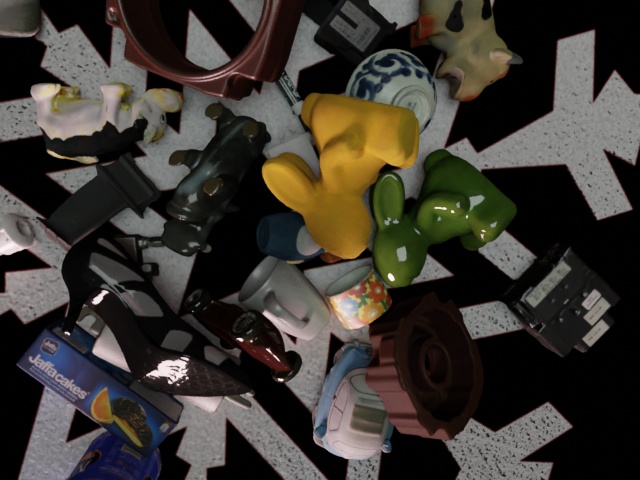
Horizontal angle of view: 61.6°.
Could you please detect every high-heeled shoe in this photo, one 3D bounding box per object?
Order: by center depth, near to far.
[{"bbox_3d":[-0.186,0.088,0.633,0.248,0.145,0.086,29,126,-22],"label":"high-heeled shoe"}]

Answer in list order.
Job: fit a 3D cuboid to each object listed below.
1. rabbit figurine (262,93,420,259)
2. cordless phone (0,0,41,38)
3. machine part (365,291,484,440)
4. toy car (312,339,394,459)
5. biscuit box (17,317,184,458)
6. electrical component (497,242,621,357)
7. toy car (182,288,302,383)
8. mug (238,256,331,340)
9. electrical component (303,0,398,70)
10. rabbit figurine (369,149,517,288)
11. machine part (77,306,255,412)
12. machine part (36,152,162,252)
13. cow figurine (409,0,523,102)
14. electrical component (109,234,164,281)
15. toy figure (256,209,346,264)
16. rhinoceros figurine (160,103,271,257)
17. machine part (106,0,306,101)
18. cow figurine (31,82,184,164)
[{"bbox_3d":[0.021,-0.066,0.583,0.162,0.122,0.173,9,104,3],"label":"rabbit figurine"},{"bbox_3d":[-0.326,-0.307,0.614,0.184,0.089,0.146,-3,97,-9],"label":"cordless phone"},{"bbox_3d":[0.134,0.156,0.674,0.179,0.056,0.179,15,66,-38],"label":"machine part"},{"bbox_3d":[0.055,0.218,0.694,0.109,0.103,0.161,15,97,-7],"label":"toy car"},{"bbox_3d":[-0.274,0.185,0.683,0.202,0.059,0.063,40,92,-8],"label":"biscuit box"},{"bbox_3d":[0.327,0.087,0.725,0.115,0.058,0.134,-44,98,3],"label":"electrical component"},{"bbox_3d":[-0.091,0.104,0.627,0.053,0.202,0.089,-47,118,-22],"label":"toy car"},{"bbox_3d":[-0.035,0.079,0.672,0.107,0.110,0.081,39,92,-19],"label":"mug"},{"bbox_3d":[0.027,-0.270,0.665,0.119,0.048,0.075,40,91,-9],"label":"electrical component"},{"bbox_3d":[0.128,-0.023,0.663,0.170,0.121,0.159,-42,91,-2],"label":"rabbit figurine"},{"bbox_3d":[-0.191,0.146,0.678,0.243,0.079,0.079,29,93,-6],"label":"machine part"},{"bbox_3d":[-0.270,-0.042,0.657,0.139,0.039,0.084,-38,90,-14],"label":"machine part"},{"bbox_3d":[0.178,-0.269,0.662,0.127,0.085,0.194,-2,96,2],"label":"cow figurine"},{"bbox_3d":[-0.250,0.032,0.675,0.102,0.045,0.078,3,98,-5],"label":"electrical component"},{"bbox_3d":[-0.002,-0.001,0.663,0.154,0.058,0.064,3,126,-33],"label":"toy figure"},{"bbox_3d":[-0.131,-0.071,0.647,0.073,0.112,0.190,28,81,9],"label":"rhinoceros figurine"},{"bbox_3d":[-0.125,-0.271,0.593,0.201,0.087,0.201,24,110,9],"label":"machine part"},{"bbox_3d":[-0.247,-0.140,0.645,0.167,0.068,0.098,0,102,-1],"label":"cow figurine"}]
